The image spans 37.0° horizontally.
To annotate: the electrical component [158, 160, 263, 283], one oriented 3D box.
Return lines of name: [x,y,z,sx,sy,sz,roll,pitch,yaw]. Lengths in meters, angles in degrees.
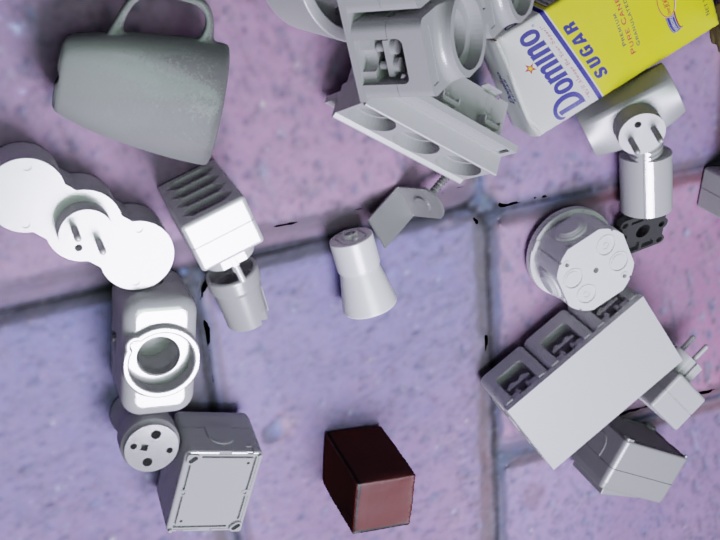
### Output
electrical component: [-0.099,-0.025,0.761,0.047,0.083,0.075,-28,121,-9]

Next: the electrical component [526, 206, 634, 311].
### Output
electrical component: [0.185,-0.009,0.905,0.080,0.051,0.080,-9,116,-19]

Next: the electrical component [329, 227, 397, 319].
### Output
electrical component: [0.000,0.000,0.840,0.044,0.044,0.065,-21,115,-12]

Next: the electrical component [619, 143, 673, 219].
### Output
electrical component: [0.238,-0.088,0.896,0.043,0.043,0.081,-16,118,-15]

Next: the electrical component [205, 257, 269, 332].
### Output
electrical component: [-0.091,0.018,0.811,0.040,0.040,0.046,-24,125,-11]

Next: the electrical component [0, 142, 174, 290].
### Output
electrical component: [-0.187,-0.030,0.728,0.138,0.073,0.052,31,99,-31]

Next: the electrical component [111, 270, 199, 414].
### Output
electrical component: [-0.151,0.055,0.790,0.054,0.059,0.095,-3,114,-21]

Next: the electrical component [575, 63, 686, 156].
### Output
electrical component: [0.215,-0.116,0.840,0.077,0.079,0.043,-26,126,14]

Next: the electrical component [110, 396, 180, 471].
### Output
electrical component: [-0.164,0.121,0.818,0.045,0.055,0.045,-9,116,-19]

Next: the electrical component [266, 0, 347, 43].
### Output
electrical component: [-0.021,-0.208,0.717,0.108,0.060,0.108,-17,114,-41]

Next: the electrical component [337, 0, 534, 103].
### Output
electrical component: [0.056,-0.195,0.697,0.186,0.060,0.105,-50,134,-47]

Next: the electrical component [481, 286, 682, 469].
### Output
electrical component: [0.192,0.086,0.946,0.150,0.061,0.089,-40,122,-1]

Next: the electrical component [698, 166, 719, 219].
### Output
electrical component: [0.347,-0.051,0.955,0.083,0.047,0.075,-5,115,-20]

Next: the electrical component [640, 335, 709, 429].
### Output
electrical component: [0.286,0.092,0.985,0.076,0.065,0.047,-47,122,3]

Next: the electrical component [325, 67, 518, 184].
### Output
electrical component: [0.048,-0.118,0.787,0.121,0.079,0.063,24,73,-30]

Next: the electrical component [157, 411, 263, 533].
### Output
electrical component: [-0.123,0.163,0.854,0.062,0.061,0.096,5,119,-24]

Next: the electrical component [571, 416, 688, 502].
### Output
electrical component: [0.255,0.179,1.014,0.096,0.061,0.061,19,105,-28]
